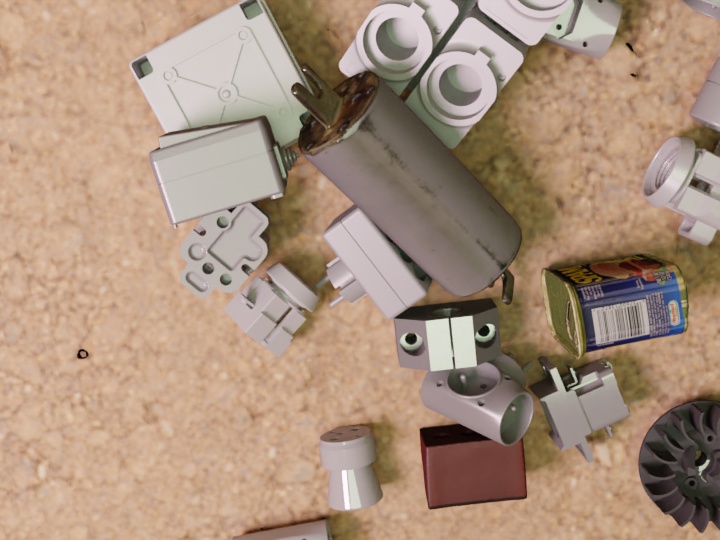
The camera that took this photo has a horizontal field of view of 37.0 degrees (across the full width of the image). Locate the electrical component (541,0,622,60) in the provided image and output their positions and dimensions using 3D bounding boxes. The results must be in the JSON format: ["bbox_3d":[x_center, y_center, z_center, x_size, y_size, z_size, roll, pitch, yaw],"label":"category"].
[{"bbox_3d":[0.155,-0.205,0.793,0.077,0.043,0.079,17,99,-4],"label":"electrical component"}]

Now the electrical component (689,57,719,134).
[{"bbox_3d":[0.280,-0.125,0.803,0.055,0.055,0.047,27,101,-5],"label":"electrical component"}]

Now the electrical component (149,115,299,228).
[{"bbox_3d":[-0.091,-0.075,0.742,0.096,0.061,0.061,-17,101,1],"label":"electrical component"}]

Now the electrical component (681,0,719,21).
[{"bbox_3d":[0.290,-0.220,0.793,0.079,0.043,0.077,24,98,-5],"label":"electrical component"}]

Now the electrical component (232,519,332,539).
[{"bbox_3d":[-0.057,0.245,0.860,0.077,0.043,0.079,-11,99,1],"label":"electrical component"}]

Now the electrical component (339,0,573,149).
[{"bbox_3d":[0.079,-0.188,0.747,0.105,0.060,0.186,35,122,-4],"label":"electrical component"}]

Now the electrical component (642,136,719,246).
[{"bbox_3d":[0.251,-0.066,0.810,0.057,0.058,0.078,24,98,-7],"label":"electrical component"}]

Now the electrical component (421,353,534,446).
[{"bbox_3d":[0.101,0.090,0.828,0.079,0.077,0.044,-37,131,-32],"label":"electrical component"}]

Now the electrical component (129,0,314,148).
[{"bbox_3d":[-0.096,-0.130,0.794,0.109,0.056,0.108,-28,98,3],"label":"electrical component"}]

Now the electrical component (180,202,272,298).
[{"bbox_3d":[-0.100,-0.019,0.811,0.058,0.057,0.078,40,96,-6],"label":"electrical component"}]

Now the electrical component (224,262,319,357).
[{"bbox_3d":[-0.065,0.028,0.821,0.055,0.048,0.066,-48,135,-1],"label":"electrical component"}]

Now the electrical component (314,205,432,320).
[{"bbox_3d":[0.000,0.000,0.822,0.076,0.047,0.083,-35,98,18],"label":"electrical component"}]

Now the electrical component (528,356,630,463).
[{"bbox_3d":[0.173,0.103,0.843,0.064,0.042,0.081,-24,99,-1],"label":"electrical component"}]

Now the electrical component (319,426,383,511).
[{"bbox_3d":[-0.008,0.155,0.846,0.045,0.045,0.055,-9,98,0],"label":"electrical component"}]
